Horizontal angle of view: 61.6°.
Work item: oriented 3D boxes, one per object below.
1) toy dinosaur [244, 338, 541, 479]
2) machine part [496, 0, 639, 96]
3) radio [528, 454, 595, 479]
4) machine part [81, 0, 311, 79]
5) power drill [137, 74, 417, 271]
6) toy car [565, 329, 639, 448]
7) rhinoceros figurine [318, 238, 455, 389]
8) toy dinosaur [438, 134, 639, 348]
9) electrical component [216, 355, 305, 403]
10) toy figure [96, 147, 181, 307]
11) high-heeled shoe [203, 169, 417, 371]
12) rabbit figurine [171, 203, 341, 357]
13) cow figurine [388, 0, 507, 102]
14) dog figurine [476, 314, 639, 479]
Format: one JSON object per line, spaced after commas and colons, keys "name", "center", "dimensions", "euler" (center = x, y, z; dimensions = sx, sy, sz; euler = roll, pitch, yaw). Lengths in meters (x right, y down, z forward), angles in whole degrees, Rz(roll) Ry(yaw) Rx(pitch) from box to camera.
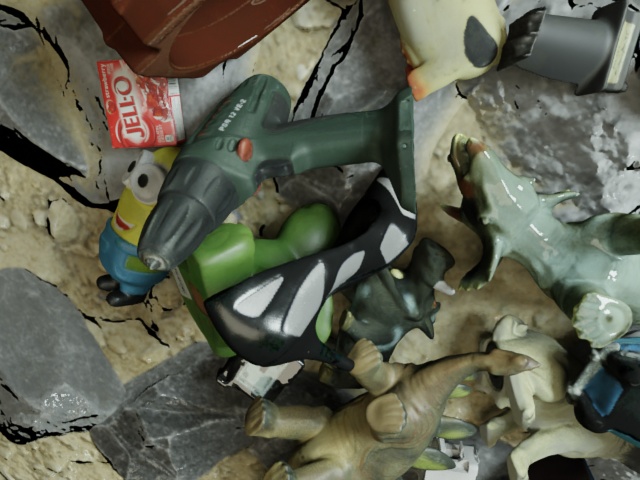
{"name": "toy dinosaur", "center": [0.025, 0.221, 0.558], "dimensions": [0.198, 0.105, 0.471], "euler": [25, 131, -35]}
{"name": "machine part", "center": [0.216, -0.163, 0.455], "dimensions": [0.139, 0.039, 0.084], "euler": [-4, 117, -23]}
{"name": "radio", "center": [0.294, 0.348, 0.579], "dimensions": [0.073, 0.131, 0.229], "euler": [-22, 103, 16]}
{"name": "machine part", "center": [-0.071, -0.219, 0.420], "dimensions": [0.201, 0.201, 0.087], "euler": [-32, 98, 17]}
{"name": "power drill", "center": [-0.022, -0.060, 0.450], "dimensions": [0.207, 0.232, 0.085], "euler": [-4, 134, 16]}
{"name": "toy car", "center": [0.307, 0.133, 0.476], "dimensions": [0.162, 0.103, 0.109], "euler": [21, 124, 14]}
{"name": "rhinoceros figurine", "center": [0.067, 0.081, 0.553], "dimensions": [0.112, 0.073, 0.190], "euler": [20, 117, -14]}
{"name": "toy dinosaur", "center": [0.287, 0.028, 0.469], "dimensions": [0.405, 0.192, 0.131], "euler": [15, 97, -8]}
{"name": "electrical component", "center": [-0.055, 0.127, 0.606], "dimensions": [0.075, 0.048, 0.119], "euler": [35, 86, -4]}
{"name": "toy figure", "center": [-0.178, -0.015, 0.566], "dimensions": [0.082, 0.089, 0.180], "euler": [33, 114, 14]}
{"name": "high-heeled shoe", "center": [-0.001, -0.001, 0.465], "dimensions": [0.145, 0.249, 0.086], "euler": [33, 146, -24]}
{"name": "rabbit figurine", "center": [-0.040, 0.031, 0.524], "dimensions": [0.170, 0.121, 0.159], "euler": [-27, 104, -27]}
{"name": "cow figurine", "center": [0.105, -0.231, 0.449], "dimensions": [0.127, 0.085, 0.194], "euler": [-18, 107, 12]}
{"name": "dog figurine", "center": [0.270, 0.154, 0.550], "dimensions": [0.191, 0.121, 0.172], "euler": [-7, 110, -3]}
